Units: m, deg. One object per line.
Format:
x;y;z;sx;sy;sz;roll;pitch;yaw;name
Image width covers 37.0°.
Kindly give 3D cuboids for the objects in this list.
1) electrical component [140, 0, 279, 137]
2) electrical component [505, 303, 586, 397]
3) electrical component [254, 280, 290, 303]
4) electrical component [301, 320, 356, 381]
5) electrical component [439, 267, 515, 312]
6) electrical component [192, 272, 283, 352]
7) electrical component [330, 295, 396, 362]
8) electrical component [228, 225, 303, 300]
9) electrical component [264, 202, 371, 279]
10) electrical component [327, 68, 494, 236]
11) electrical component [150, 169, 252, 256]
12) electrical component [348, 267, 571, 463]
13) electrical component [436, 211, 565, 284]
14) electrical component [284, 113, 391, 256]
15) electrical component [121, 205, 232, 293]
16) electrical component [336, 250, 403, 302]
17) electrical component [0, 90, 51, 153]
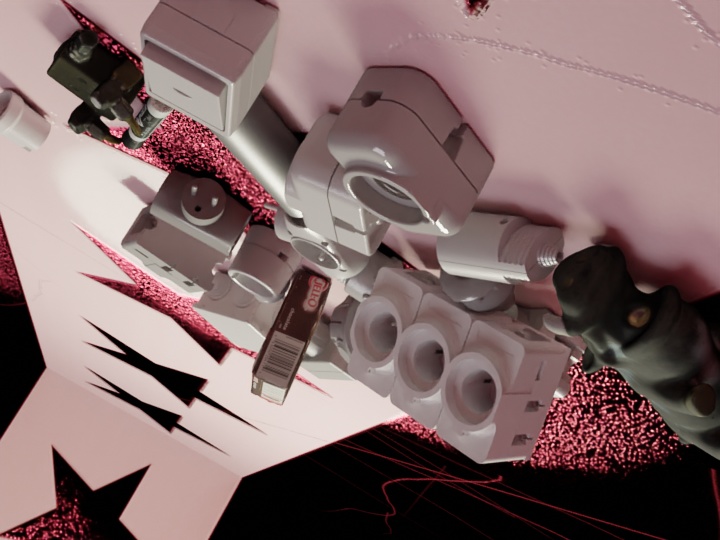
-0.092;-0.122;0.639;0.062;0.061;0.096;29;162;0;electrical component
0.121;0.061;0.833;0.056;0.050;0.089;37;160;-23;electrical component
-0.082;0.010;1.016;0.035;0.035;0.061;31;159;-6;electrical component
-0.040;0.074;1.105;0.076;0.047;0.083;37;160;-22;electrical component
0.089;0.009;0.756;0.048;0.048;0.062;13;164;39;electrical component
-0.114;0.048;1.141;0.100;0.048;0.099;13;156;39;electrical component
0.017;0.050;0.910;0.080;0.080;0.051;35;166;-18;electrical component
-0.085;-0.006;0.958;0.055;0.047;0.055;26;161;9;electrical component
-0.038;-0.035;0.819;0.079;0.044;0.077;19;159;29;electrical component
0.028;-0.064;0.623;0.054;0.059;0.095;10;154;44;electrical component
-0.133;-0.054;0.907;0.077;0.043;0.079;29;162;-3;electrical component
0.065;0.066;0.788;0.062;0.089;0.150;5;-162;-44;electrical component
0.093;-0.013;0.686;0.081;0.043;0.043;10;154;44;electrical component
-0.011;-0.057;0.706;0.059;0.053;0.095;24;161;14;electrical component
-0.181;-0.021;1.053;0.089;0.050;0.056;37;160;-23;electrical component
0.000;0.000;0.859;0.062;0.048;0.048;33;162;9;electrical component
-0.306;-0.132;0.960;0.040;0.040;0.046;10;159;45;electrical component
